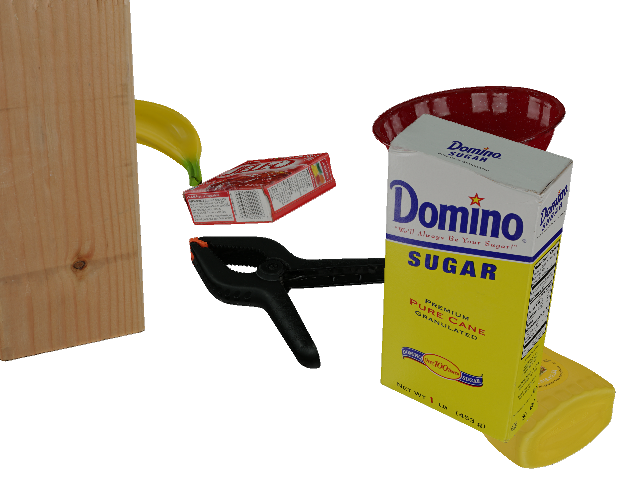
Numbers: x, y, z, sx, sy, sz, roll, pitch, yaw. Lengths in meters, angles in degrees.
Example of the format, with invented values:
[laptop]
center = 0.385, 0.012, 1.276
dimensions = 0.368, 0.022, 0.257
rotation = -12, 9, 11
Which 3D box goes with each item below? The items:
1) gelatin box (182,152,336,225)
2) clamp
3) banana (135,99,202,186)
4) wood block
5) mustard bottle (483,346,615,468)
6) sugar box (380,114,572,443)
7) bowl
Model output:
[gelatin box]
center = -0.045, -0.038, 0.786
dimensions = 0.089, 0.030, 0.073
rotation = -1, 22, 43
[clamp]
center = -0.046, 0.046, 1.037
dimensions = 0.210, 0.036, 0.164
rotation = 15, 39, 21
[banana]
center = -0.182, -0.096, 0.932
dimensions = 0.198, 0.037, 0.069
rotation = 11, 48, 19
[wood block]
center = -0.161, -0.048, 0.615
dimensions = 0.090, 0.206, 0.090
rotation = -11, 26, -27
[mustard bottle]
center = 0.125, 0.094, 0.824
dimensions = 0.096, 0.058, 0.192
rotation = -21, 36, -27
[sugar box]
center = 0.083, 0.024, 0.606
dimensions = 0.093, 0.176, 0.048
rotation = 22, 43, 29
[bowl]
center = 0.128, -0.081, 0.909
dimensions = 0.162, 0.055, 0.162
rotation = -8, 25, 4
